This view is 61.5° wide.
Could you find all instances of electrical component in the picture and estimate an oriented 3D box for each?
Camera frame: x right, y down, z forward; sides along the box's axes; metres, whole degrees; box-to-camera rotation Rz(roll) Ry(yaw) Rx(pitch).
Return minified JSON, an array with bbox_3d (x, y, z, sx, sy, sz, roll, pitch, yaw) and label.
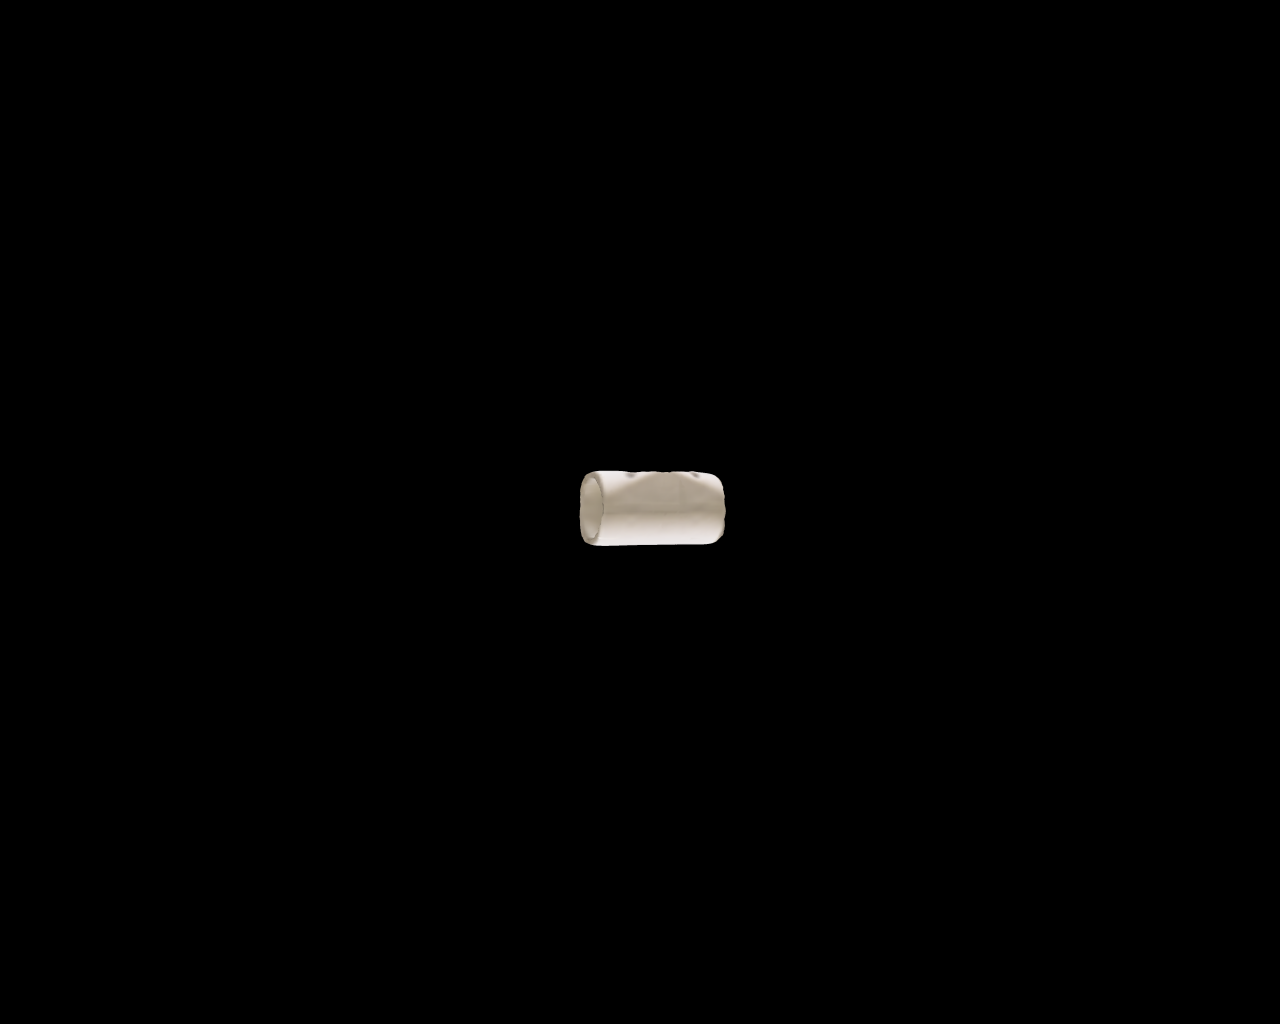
[{"bbox_3d":[0.001,-0.003,0.650,0.077,0.044,0.079,0,0,-21],"label":"electrical component"}]
